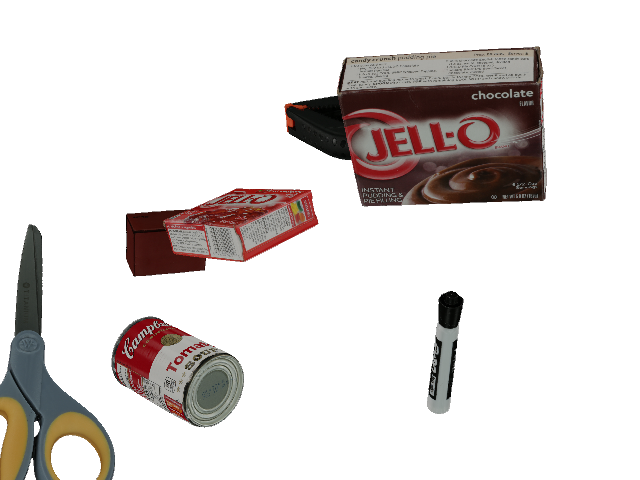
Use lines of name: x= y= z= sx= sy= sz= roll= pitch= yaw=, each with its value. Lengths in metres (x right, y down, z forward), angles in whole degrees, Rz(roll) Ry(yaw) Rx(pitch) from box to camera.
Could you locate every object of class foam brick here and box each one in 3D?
foam brick: x=-0.162 y=0.001 z=1.116 sx=0.078 sy=0.051 sz=0.053 roll=-4 pitch=23 yaw=-18

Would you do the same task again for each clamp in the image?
clamp: x=0.073 y=-0.101 z=0.930 sx=0.210 sy=0.036 sz=0.164 roll=12 pitch=36 yaw=24

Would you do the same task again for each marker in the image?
marker: x=0.098 y=0.089 z=0.841 sx=0.020 sy=0.121 sz=0.020 roll=1 pitch=38 yaw=-1

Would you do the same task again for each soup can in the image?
soup can: x=-0.124 y=0.114 z=0.928 sx=0.102 sy=0.068 sz=0.068 roll=20 pitch=13 yaw=40

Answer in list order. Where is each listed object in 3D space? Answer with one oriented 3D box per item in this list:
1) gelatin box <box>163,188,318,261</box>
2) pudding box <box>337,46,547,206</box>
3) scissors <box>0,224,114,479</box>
gelatin box: x=-0.058 y=-0.014 z=0.769 sx=0.073 sy=0.030 sz=0.089 roll=-27 pitch=21 yaw=-37
pudding box: x=0.072 y=-0.064 z=0.614 sx=0.113 sy=0.039 sz=0.090 roll=-3 pitch=-42 yaw=12
scissors: x=-0.151 y=0.074 z=0.612 sx=0.096 sy=0.201 sz=0.016 roll=16 pitch=-44 yaw=-6
